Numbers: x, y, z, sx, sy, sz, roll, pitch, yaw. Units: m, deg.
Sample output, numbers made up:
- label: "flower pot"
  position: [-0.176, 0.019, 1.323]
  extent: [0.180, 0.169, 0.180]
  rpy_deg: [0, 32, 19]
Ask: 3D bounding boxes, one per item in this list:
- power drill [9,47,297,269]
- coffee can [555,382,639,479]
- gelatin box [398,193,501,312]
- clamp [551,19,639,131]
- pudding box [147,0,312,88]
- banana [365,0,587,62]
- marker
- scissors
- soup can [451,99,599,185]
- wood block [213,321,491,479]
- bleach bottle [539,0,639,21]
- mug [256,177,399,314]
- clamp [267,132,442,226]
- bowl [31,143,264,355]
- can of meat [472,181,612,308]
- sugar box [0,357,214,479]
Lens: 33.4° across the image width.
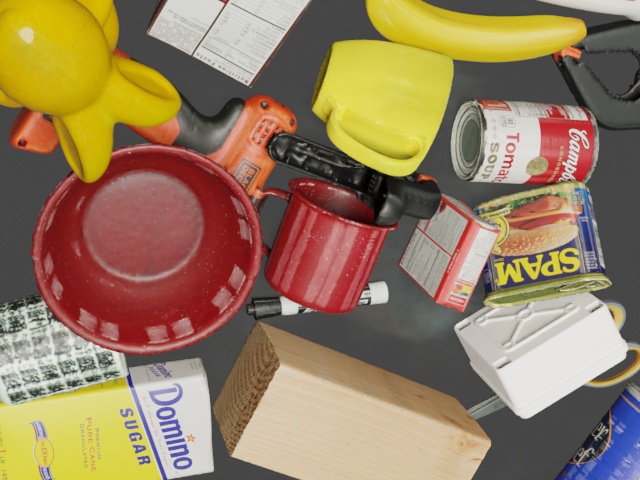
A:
- label: "power drill"
  position: [-0.134, -0.060, 0.807]
  extent: [0.187, 0.057, 0.184]
  rpy_deg: [30, 95, -25]
- label: "coffee can"
  position: [0.287, 0.218, 0.989]
  extent: [0.102, 0.103, 0.140]
  rpy_deg: [33, 98, -22]
- label: "gelatin box"
  position: [0.105, 0.008, 0.875]
  extent: [0.030, 0.089, 0.073]
  rpy_deg: [19, 102, -22]
- label: "clamp"
  position: [0.285, -0.119, 0.909]
  extent: [0.209, 0.036, 0.165]
  rpy_deg: [12, 105, -17]
- label: "pudding box"
  position: [-0.061, -0.173, 0.765]
  extent: [0.090, 0.039, 0.114]
  rpy_deg: [25, 139, -18]
- label: "banana"
  position: [0.112, -0.168, 0.834]
  extent: [0.197, 0.070, 0.037]
  rpy_deg: [10, 67, -23]
- label: "marker"
  position: [-0.002, 0.051, 0.899]
  extent: [0.121, 0.020, 0.020]
  rpy_deg: [-7, 110, -13]
- label: "scissors"
  position: [0.206, 0.111, 0.978]
  extent: [0.201, 0.016, 0.096]
  rpy_deg: [-10, 109, -12]
- label: "soup can"
  position: [0.166, -0.079, 0.874]
  extent: [0.102, 0.068, 0.068]
  rpy_deg: [2, 108, -15]
- label: "wood block"
  position: [0.026, 0.156, 0.904]
  extent: [0.205, 0.090, 0.091]
  rpy_deg: [23, 101, -21]
- label: "bleach bottle"
  position: [0.205, -0.234, 0.836]
  extent: [0.250, 0.068, 0.103]
  rpy_deg: [7, 108, -20]
- label: "mug"
  position: [-0.006, 0.001, 0.851]
  extent: [0.117, 0.093, 0.081]
  rpy_deg: [24, 107, 10]
- label: "clamp"
  position: [0.036, -0.048, 0.830]
  extent: [0.120, 0.171, 0.039]
  rpy_deg: [36, 103, 19]
- label: "bowl"
  position: [-0.125, 0.000, 0.770]
  extent: [0.162, 0.055, 0.162]
  rpy_deg: [-5, 114, -12]
- label: "can of meat"
  position: [0.180, 0.005, 0.880]
  extent: [0.102, 0.057, 0.084]
  rpy_deg: [-13, 75, 22]
- label: "sugar box"
  position: [-0.178, 0.156, 0.874]
  extent: [0.176, 0.048, 0.093]
  rpy_deg: [-7, 109, -12]
